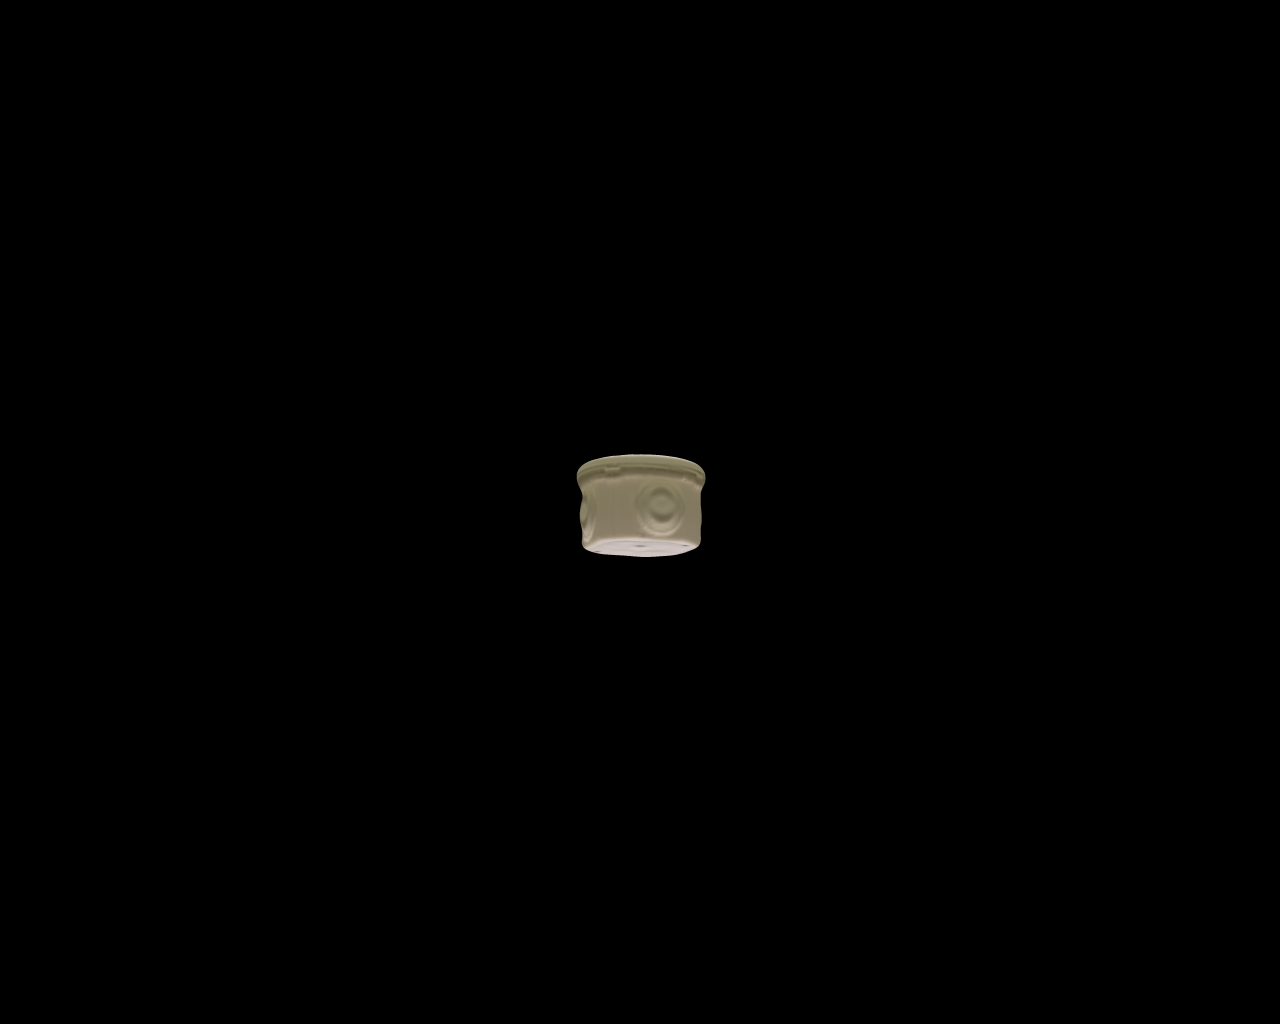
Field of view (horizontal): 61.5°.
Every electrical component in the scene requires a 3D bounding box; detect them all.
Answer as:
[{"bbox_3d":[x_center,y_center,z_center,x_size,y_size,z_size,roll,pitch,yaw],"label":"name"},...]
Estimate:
[{"bbox_3d":[0.001,-0.003,0.650,0.080,0.051,0.080,0,-12,0],"label":"electrical component"}]
